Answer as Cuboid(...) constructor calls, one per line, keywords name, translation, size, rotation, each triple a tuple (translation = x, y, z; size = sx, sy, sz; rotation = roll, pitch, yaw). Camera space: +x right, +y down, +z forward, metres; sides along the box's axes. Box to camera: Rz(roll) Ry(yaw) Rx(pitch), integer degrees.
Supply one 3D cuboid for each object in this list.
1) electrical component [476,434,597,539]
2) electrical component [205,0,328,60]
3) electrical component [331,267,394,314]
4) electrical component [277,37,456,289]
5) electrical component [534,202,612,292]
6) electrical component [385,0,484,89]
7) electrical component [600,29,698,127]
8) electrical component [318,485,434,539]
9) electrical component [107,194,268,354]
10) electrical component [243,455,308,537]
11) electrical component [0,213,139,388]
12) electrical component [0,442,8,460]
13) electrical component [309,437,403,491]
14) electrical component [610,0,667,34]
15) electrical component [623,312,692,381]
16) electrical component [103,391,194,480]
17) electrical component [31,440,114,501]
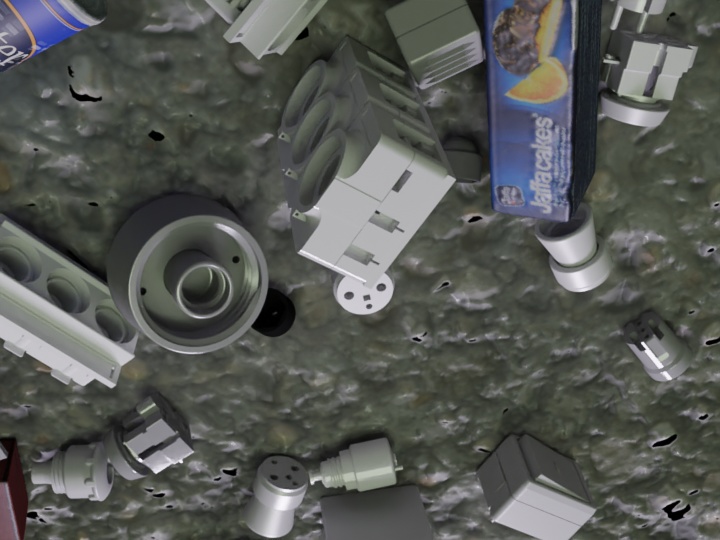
Cuboid(name="electrical component", translation=(0.161, 0.192, 0.940), size=(0.096, 0.061, 0.061), rotation=(26, 116, -24))
Cuboid(name="electrical component", translation=(-0.038, -0.193, 0.640), size=(0.063, 0.079, 0.121), rotation=(44, 111, 0))
Cuboid(name="electrical component", translation=(0.000, 0.000, 0.787), size=(0.045, 0.055, 0.045), rotation=(-4, 124, -6))
Cuboid(name="electrical component", translation=(-0.005, -0.074, 0.678), size=(0.062, 0.150, 0.089), rotation=(26, 116, -24))
Cuboid(name="electrical component", translation=(0.161, -0.017, 0.808), size=(0.045, 0.045, 0.055), rotation=(-26, 124, 8))
Cuboid(name="electrical component", translation=(0.041, -0.164, 0.677), size=(0.047, 0.083, 0.075), rotation=(-24, 86, 7))
Cuboid(name="electrical component", translation=(0.193, -0.131, 0.736), size=(0.066, 0.048, 0.055), rotation=(5, 115, -13))
Cuboid(name="electrical component", translation=(0.015, 0.234, 0.924), size=(0.100, 0.099, 0.048), rotation=(-7, 112, -5))
Cuboid(name="electrical component", translation=(-0.116, 0.006, 0.746), size=(0.108, 0.060, 0.108), rotation=(-7, 108, -23))
Cuboid(name="electrical component", translation=(-0.071, 0.192, 0.913), size=(0.045, 0.045, 0.055), rotation=(11, 121, -16))
Cuboid(name="electrical component", translation=(-0.222, 0.028, 0.760), size=(0.063, 0.078, 0.121), rotation=(-33, 124, 31))
Cuboid(name="electrical component", translation=(-0.339, 0.122, 0.810), size=(0.121, 0.063, 0.078), rotation=(-18, 125, 3))
Cuboid(name="electrical component", translation=(-0.004, 0.167, 0.910), size=(0.078, 0.040, 0.040), rotation=(-12, 125, -2))
Cuboid(name="electrical component", translation=(0.183, -0.189, 0.693), size=(0.083, 0.047, 0.075), rotation=(5, 123, -13))
Cuboid(name="electrical component", translation=(0.243, 0.062, 0.880), size=(0.040, 0.040, 0.046), rotation=(-37, 115, 16))
Cuboid(name="electrical component", translation=(-0.170, 0.135, 0.859), size=(0.055, 0.048, 0.066), rotation=(-33, 123, 4))
Cuboid(name="electrical component", translation=(-0.233, 0.163, 0.868), size=(0.062, 0.048, 0.048), rotation=(-2, 124, 1))
